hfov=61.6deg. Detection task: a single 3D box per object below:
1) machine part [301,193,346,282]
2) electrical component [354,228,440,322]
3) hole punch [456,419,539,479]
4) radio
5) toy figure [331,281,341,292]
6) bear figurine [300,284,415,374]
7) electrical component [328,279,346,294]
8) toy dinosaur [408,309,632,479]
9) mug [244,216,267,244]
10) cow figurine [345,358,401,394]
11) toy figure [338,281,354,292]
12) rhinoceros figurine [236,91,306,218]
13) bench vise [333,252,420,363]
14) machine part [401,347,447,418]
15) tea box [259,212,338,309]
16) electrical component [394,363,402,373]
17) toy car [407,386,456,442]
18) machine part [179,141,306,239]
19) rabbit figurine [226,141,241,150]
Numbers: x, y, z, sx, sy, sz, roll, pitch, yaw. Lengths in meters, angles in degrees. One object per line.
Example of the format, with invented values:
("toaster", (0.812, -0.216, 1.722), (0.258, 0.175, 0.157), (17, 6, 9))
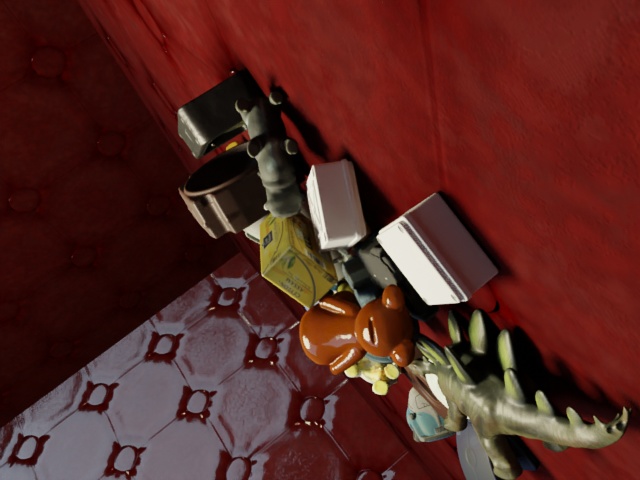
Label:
("machine part", (-0.002, -0.003, 1.021), (0.243, 0.079, 0.079), (54, 169, -8))
("electrical component", (0.116, 0.051, 0.760), (0.134, 0.058, 0.115), (55, 170, -10))
("hole punch", (0.286, 0.365, 0.918), (0.116, 0.092, 0.142), (54, 160, 10))
("radio", (-0.181, -0.214, 0.955), (0.073, 0.131, 0.230), (56, 168, -9))
("toy figure", (-0.006, 0.078, 1.130), (0.064, 0.058, 0.155), (34, 157, -34))
("bear figurine", (0.067, 0.123, 0.775), (0.196, 0.132, 0.120), (-19, 82, 39))
("electrical component", (0.006, 0.074, 1.203), (0.047, 0.074, 0.119), (18, -164, -49))
("toy dinosaur", (0.217, 0.191, 0.674), (0.198, 0.105, 0.471), (58, 164, -9))
("mug", (-0.095, -0.022, 1.068), (0.107, 0.109, 0.081), (30, -142, -16))
("cow figurine", (0.085, 0.250, 1.114), (0.167, 0.068, 0.098), (29, 179, 16))
("toy figure", (0.099, 0.163, 1.120), (0.180, 0.089, 0.082), (42, 148, 3))
("rhinoceros figurine", (-0.073, -0.126, 0.800), (0.112, 0.073, 0.190), (127, 128, -78))
("bench vise", (0.095, 0.132, 0.953), (0.224, 0.129, 0.240), (49, 164, 32))
("machine part", (0.220, 0.274, 1.034), (0.179, 0.056, 0.179), (49, 169, 13))
("tea box", (-0.038, 0.018, 0.836), (0.098, 0.068, 0.170), (39, -165, -21))
("electrical component", (0.180, 0.258, 1.168), (0.078, 0.045, 0.102), (55, 169, -18))
("toy car", (0.235, 0.356, 1.146), (0.161, 0.109, 0.103), (-121, 17, -88))
("machine part", (-0.144, -0.103, 0.967), (0.201, 0.201, 0.087), (34, 154, 60))
("rabbit figurine", (-0.153, -0.127, 1.242), (0.163, 0.122, 0.173), (37, 177, 26))
